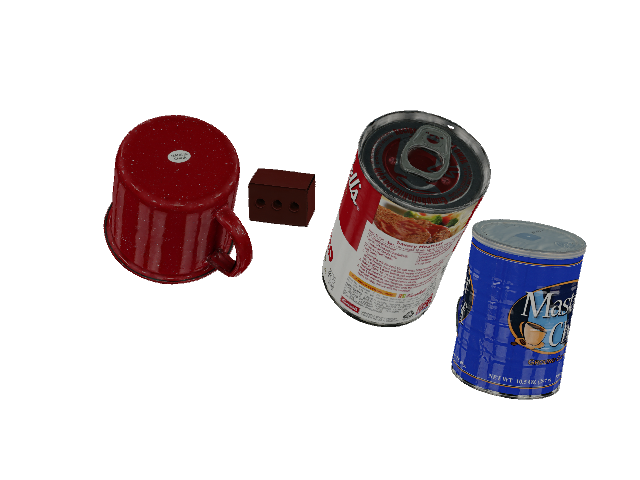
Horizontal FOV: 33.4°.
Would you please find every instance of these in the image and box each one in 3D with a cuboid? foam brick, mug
[{"bbox_3d":[-0.048,-0.055,1.344,0.078,0.053,0.051,6,29,11],"label":"foam brick"},{"bbox_3d":[-0.091,-0.022,0.720,0.093,0.117,0.082,-36,-20,-30],"label":"mug"}]

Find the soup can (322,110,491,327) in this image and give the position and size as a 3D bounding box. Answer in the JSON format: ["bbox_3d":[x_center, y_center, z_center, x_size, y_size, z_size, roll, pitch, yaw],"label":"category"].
[{"bbox_3d":[0.043,-0.009,0.565,0.068,0.068,0.102,0,-38,-14],"label":"soup can"}]

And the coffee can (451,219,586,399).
[{"bbox_3d":[0.181,0.061,0.984,0.103,0.140,0.103,6,16,-2],"label":"coffee can"}]

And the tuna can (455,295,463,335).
[{"bbox_3d":[0.189,0.106,1.279,0.034,0.086,0.086,-7,-3,21],"label":"tuna can"}]
